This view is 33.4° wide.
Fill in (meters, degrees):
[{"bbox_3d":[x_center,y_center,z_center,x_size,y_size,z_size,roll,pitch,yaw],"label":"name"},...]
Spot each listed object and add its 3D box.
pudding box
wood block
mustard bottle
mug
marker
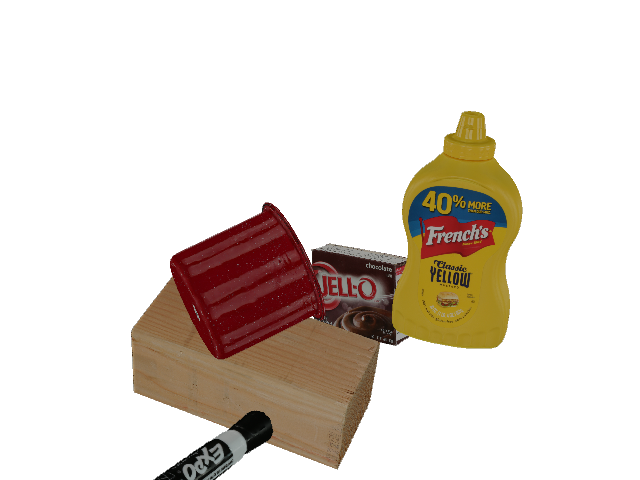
[{"bbox_3d":[0.044,0.056,1.143,0.114,0.090,0.039,9,19,35],"label":"pudding box"},{"bbox_3d":[-0.060,0.117,0.980,0.206,0.090,0.090,18,43,14],"label":"wood block"},{"bbox_3d":[0.114,-0.010,0.871,0.096,0.192,0.058,10,20,16],"label":"mustard bottle"},{"bbox_3d":[-0.058,0.028,0.761,0.081,0.093,0.117,-26,26,-13],"label":"mug"},{"bbox_3d":[-0.061,0.115,0.537,0.020,0.020,0.120,0,16,32],"label":"marker"}]
